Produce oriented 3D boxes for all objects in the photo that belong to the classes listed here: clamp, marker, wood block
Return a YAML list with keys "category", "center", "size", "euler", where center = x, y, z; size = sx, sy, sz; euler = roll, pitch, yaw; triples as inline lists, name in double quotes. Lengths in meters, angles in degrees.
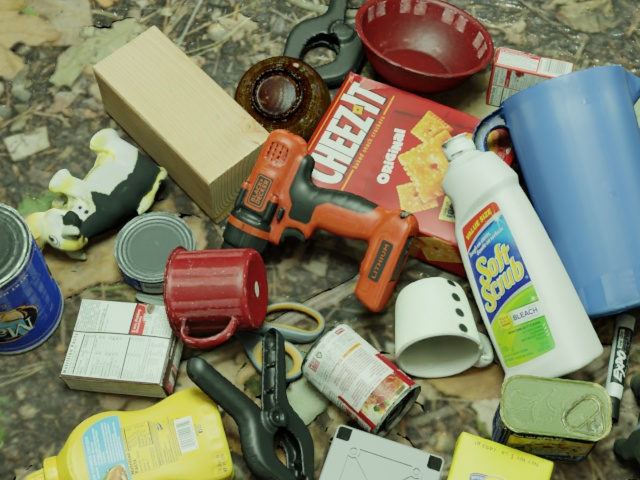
- category: "clamp"
  center: [-0.060, 0.171, 1.017]
  size: [0.120, 0.039, 0.171]
  euler: [-8, 69, -38]
- category: "clamp"
  center: [0.022, -0.253, 1.282]
  size: [0.209, 0.036, 0.165]
  euler: [-35, 74, -15]
- category: "marker"
  center: [0.300, 0.131, 1.076]
  size: [0.020, 0.020, 0.121]
  euler: [14, 62, 8]
- category: "wood block"
  center: [-0.150, -0.130, 1.189]
  size: [0.090, 0.090, 0.206]
  euler: [-38, 68, -19]

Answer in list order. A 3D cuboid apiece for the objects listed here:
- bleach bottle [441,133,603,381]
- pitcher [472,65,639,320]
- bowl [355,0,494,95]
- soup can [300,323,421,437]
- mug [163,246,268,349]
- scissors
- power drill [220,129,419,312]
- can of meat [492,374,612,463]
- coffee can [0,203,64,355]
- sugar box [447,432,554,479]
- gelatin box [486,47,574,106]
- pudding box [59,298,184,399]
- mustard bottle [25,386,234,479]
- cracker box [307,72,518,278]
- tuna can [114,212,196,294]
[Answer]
- category: "bleach bottle"
  center: [0.179, 0.017, 1.047]
  size: [0.067, 0.103, 0.251]
  euler: [-19, 82, -46]
- category: "pitcher"
  center: [0.265, -0.043, 1.083]
  size: [0.144, 0.149, 0.243]
  euler: [-7, 80, -43]
- category: "bowl"
  center: [0.113, -0.214, 1.215]
  size: [0.162, 0.055, 0.162]
  euler: [7, 43, -7]
- category: "soup can"
  center: [0.039, 0.138, 1.049]
  size: [0.102, 0.068, 0.068]
  euler: [39, 68, 21]
- category: "mug"
  center: [-0.102, 0.059, 1.049]
  size: [0.081, 0.093, 0.117]
  euler: [-3, 42, 14]
- category: "scissors"
  center: [-0.096, 0.100, 1.102]
  size: [0.202, 0.016, 0.096]
  euler: [1, 61, 1]
- category: "power drill"
  center: [-0.007, 0.001, 1.095]
  size: [0.188, 0.057, 0.184]
  euler: [26, 100, 13]
- category: "can of meat"
  center: [0.217, 0.173, 1.016]
  size: [0.102, 0.084, 0.057]
  euler: [6, 61, 4]
- category: "coffee can"
  center: [-0.322, 0.041, 1.067]
  size: [0.103, 0.140, 0.103]
  euler: [0, 61, 0]
- category: "sugar box"
  center: [0.147, 0.276, 0.982]
  size: [0.093, 0.048, 0.176]
  euler: [17, 61, 10]
- category: "gelatin box"
  center: [0.238, -0.179, 1.221]
  size: [0.089, 0.073, 0.030]
  euler: [14, 61, 10]
- category: "pudding box"
  center: [-0.197, 0.109, 1.079]
  size: [0.113, 0.039, 0.090]
  euler: [3, 62, 14]
- category: "mustard bottle"
  center: [-0.184, 0.208, 1.017]
  size: [0.191, 0.058, 0.096]
  euler: [-14, 67, -7]
- category: "cracker box"
  center: [0.094, -0.076, 1.165]
  size: [0.214, 0.072, 0.164]
  euler: [22, 63, 13]
- category: "tuna can"
  center: [-0.174, 0.015, 1.140]
  size: [0.086, 0.034, 0.086]
  euler: [0, 61, 1]
